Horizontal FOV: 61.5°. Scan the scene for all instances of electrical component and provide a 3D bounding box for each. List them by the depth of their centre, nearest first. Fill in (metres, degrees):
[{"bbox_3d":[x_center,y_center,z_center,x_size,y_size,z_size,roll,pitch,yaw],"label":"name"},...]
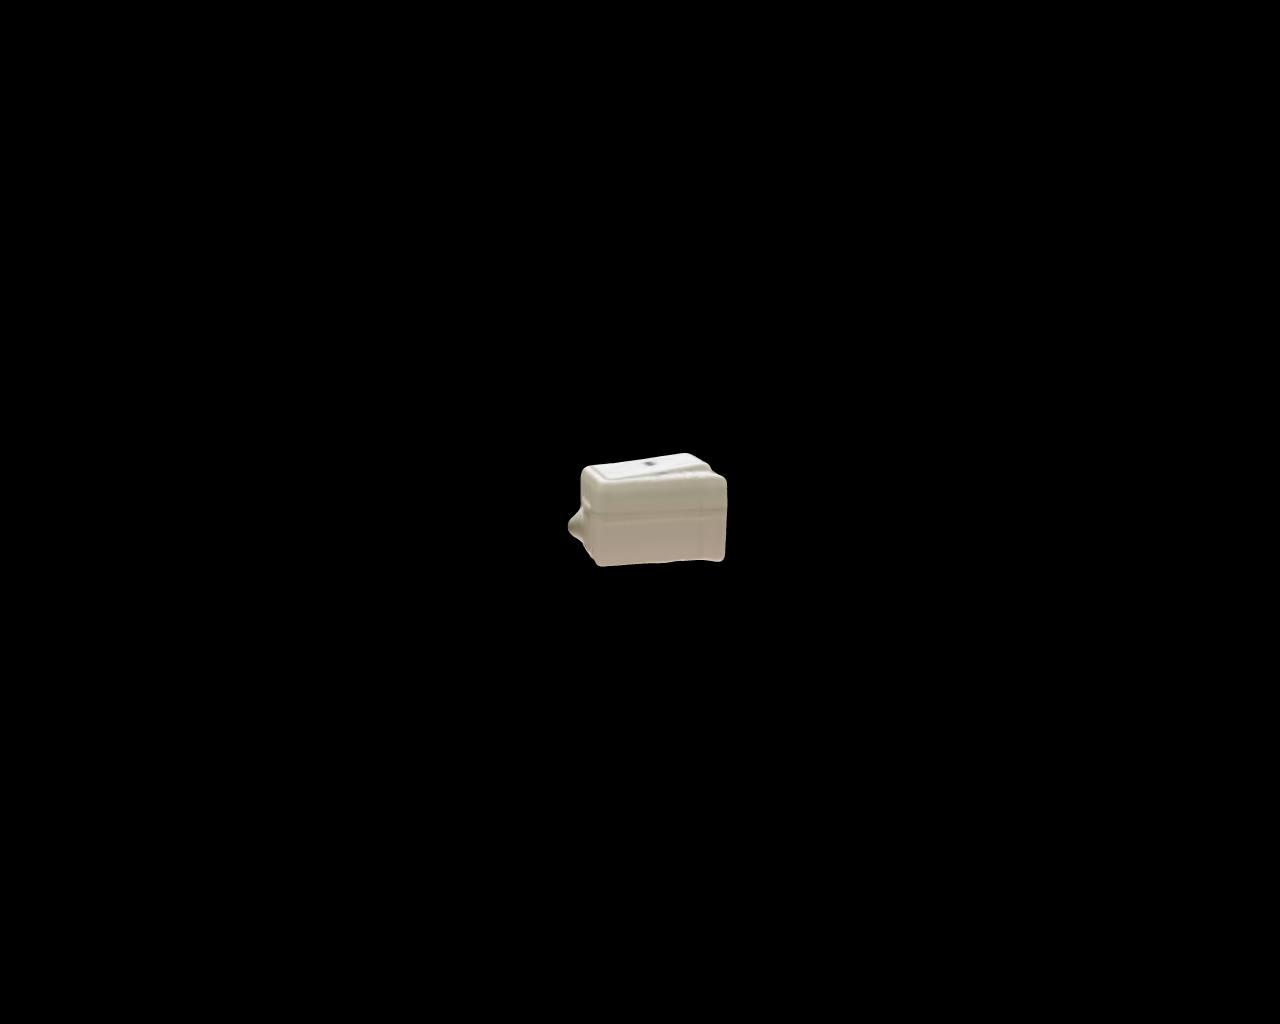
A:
[{"bbox_3d":[0.001,-0.003,0.650,0.096,0.061,0.062,-2,12,-12],"label":"electrical component"}]
